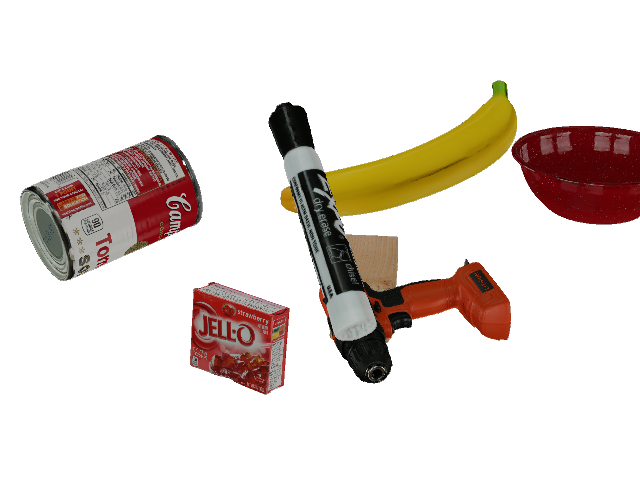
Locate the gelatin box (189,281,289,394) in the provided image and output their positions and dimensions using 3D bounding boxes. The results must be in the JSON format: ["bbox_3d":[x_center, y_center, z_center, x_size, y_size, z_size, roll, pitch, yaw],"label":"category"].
[{"bbox_3d":[-0.071,0.083,0.919,0.089,0.073,0.030,16,21,32],"label":"gelatin box"}]

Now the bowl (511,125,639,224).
[{"bbox_3d":[0.260,-0.058,1.003,0.162,0.055,0.162,-1,25,0],"label":"bowl"}]

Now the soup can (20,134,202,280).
[{"bbox_3d":[-0.140,-0.023,0.717,0.102,0.068,0.069,-26,14,-30],"label":"soup can"}]

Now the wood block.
[{"bbox_3d":[0.070,0.070,1.645,0.091,0.090,0.206,3,22,6],"label":"wood block"}]

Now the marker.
[{"bbox_3d":[-0.001,-0.012,0.483,0.020,0.121,0.020,-14,-27,-8],"label":"marker"}]

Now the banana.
[{"bbox_3d":[0.069,-0.056,0.773,0.197,0.037,0.070,-26,28,-12],"label":"banana"}]

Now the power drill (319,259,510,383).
[{"bbox_3d":[0.102,0.082,1.133,0.187,0.057,0.184,-6,28,-10],"label":"power drill"}]
